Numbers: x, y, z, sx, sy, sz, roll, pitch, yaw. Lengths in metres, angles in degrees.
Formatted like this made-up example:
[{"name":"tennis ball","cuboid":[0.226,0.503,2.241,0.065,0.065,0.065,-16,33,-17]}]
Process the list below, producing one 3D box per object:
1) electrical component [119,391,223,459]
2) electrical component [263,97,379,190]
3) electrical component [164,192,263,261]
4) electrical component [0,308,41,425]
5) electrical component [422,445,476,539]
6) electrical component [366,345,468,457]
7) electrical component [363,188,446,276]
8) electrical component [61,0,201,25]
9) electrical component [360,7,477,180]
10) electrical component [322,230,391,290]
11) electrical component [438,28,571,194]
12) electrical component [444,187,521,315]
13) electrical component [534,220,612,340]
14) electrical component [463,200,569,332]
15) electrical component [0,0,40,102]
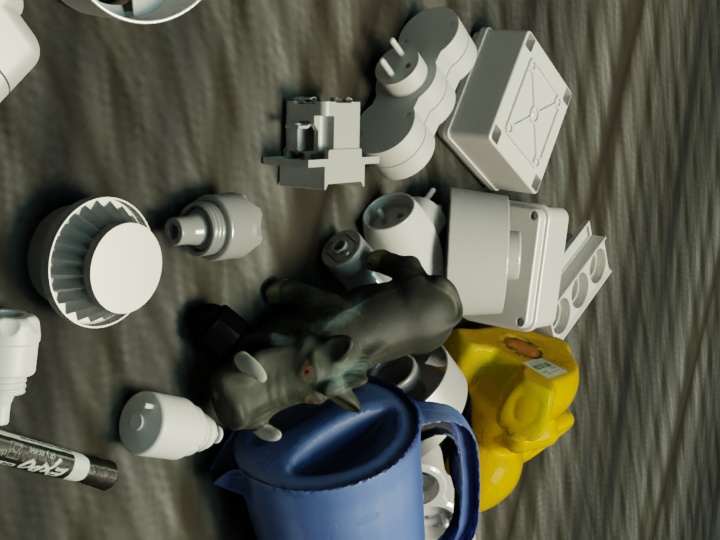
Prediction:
[{"name":"electrical component","cuboid":[-0.118,0.101,0.690,0.078,0.040,0.040,22,81,-53]},{"name":"electrical component","cuboid":[-0.026,-0.090,0.761,0.081,0.042,0.063,-11,106,-53]},{"name":"electrical component","cuboid":[-0.095,-0.027,0.685,0.062,0.043,0.043,-10,107,-50]},{"name":"electrical component","cuboid":[-0.193,0.053,0.583,0.035,0.035,0.061,-2,104,-53]},{"name":"electrical component","cuboid":[0.060,0.195,0.944,0.073,0.052,0.138,-95,163,-57]},{"name":"electrical component","cuboid":[0.036,0.102,0.852,0.099,0.099,0.064,-52,130,-31]},{"name":"electrical component","cuboid":[0.044,-0.032,0.869,0.079,0.043,0.077,-55,137,-30]},{"name":"electrical component","cuboid":[-0.126,-0.184,0.584,0.099,0.064,0.099,-18,113,-50]},{"name":"electrical component","cuboid":[0.036,-0.145,0.820,0.073,0.052,0.138,46,63,-48]},{"name":"electrical component","cuboid":[0.000,0.000,0.822,0.065,0.044,0.044,49,60,-41]},{"name":"electrical component","cuboid":[0.129,-0.138,0.943,0.109,0.056,0.108,38,69,-51]},{"name":"electrical component","cuboid":[0.102,-0.014,0.896,0.108,0.060,0.108,3,90,-87]},{"name":"electrical component","cuboid":[0.191,0.015,1.061,0.121,0.063,0.078,-47,133,-36]},{"name":"electrical component","cuboid":[0.137,-0.006,0.971,0.057,0.078,0.113,-3,101,-56]},{"name":"electrical component","cuboid":[-0.201,-0.123,0.509,0.059,0.054,0.095,-57,139,-27]}]
